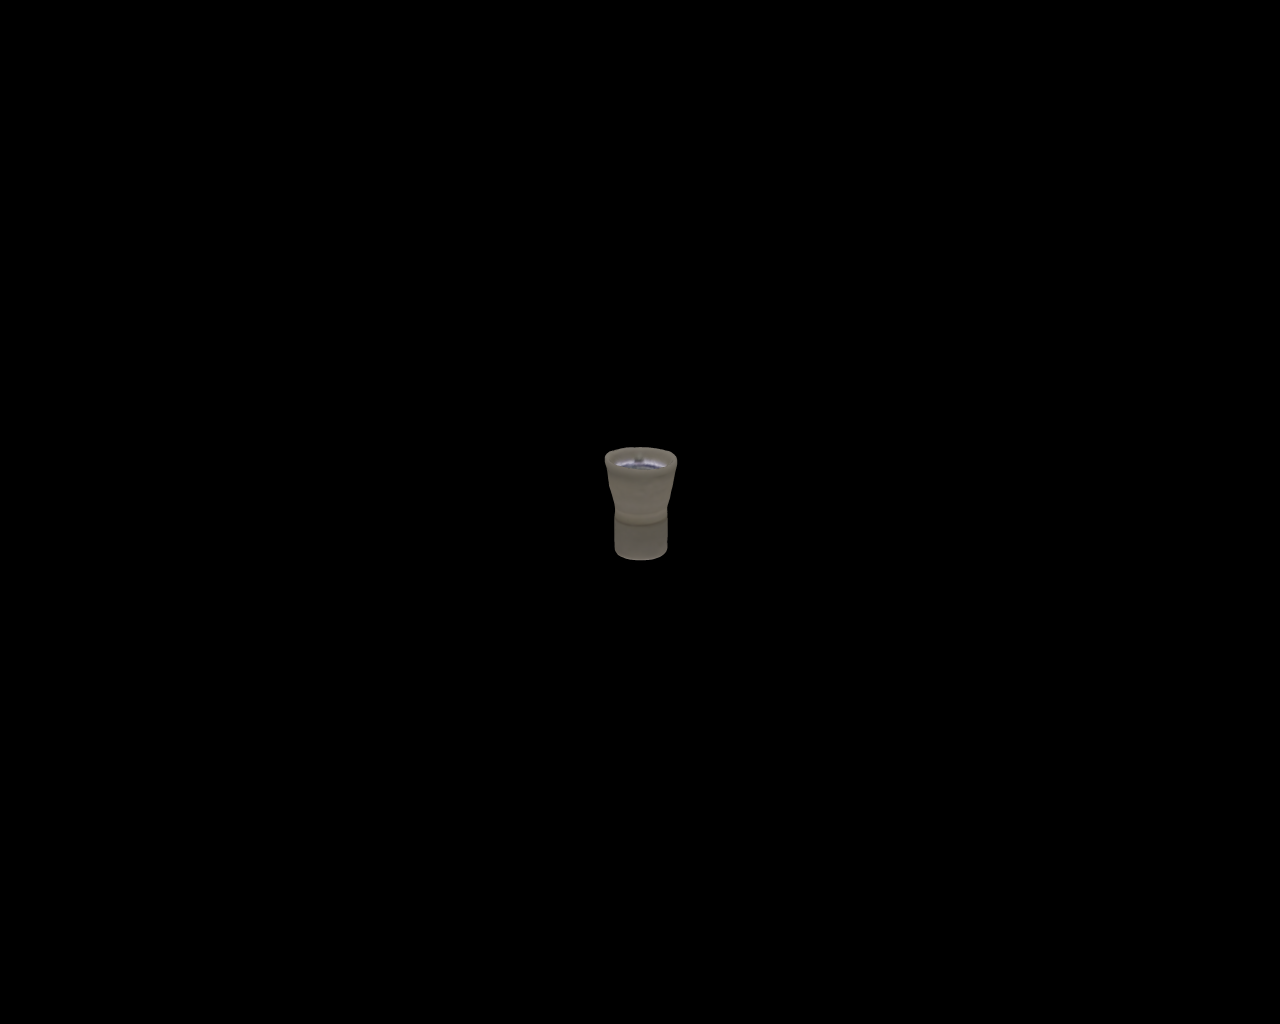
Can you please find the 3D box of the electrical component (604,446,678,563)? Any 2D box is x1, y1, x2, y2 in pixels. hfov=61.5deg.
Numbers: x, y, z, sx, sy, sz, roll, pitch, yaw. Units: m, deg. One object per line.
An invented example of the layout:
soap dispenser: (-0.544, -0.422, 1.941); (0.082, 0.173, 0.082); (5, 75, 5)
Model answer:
electrical component: (0.001, -0.003, 0.650); (0.044, 0.065, 0.044); (0, 20, 0)
